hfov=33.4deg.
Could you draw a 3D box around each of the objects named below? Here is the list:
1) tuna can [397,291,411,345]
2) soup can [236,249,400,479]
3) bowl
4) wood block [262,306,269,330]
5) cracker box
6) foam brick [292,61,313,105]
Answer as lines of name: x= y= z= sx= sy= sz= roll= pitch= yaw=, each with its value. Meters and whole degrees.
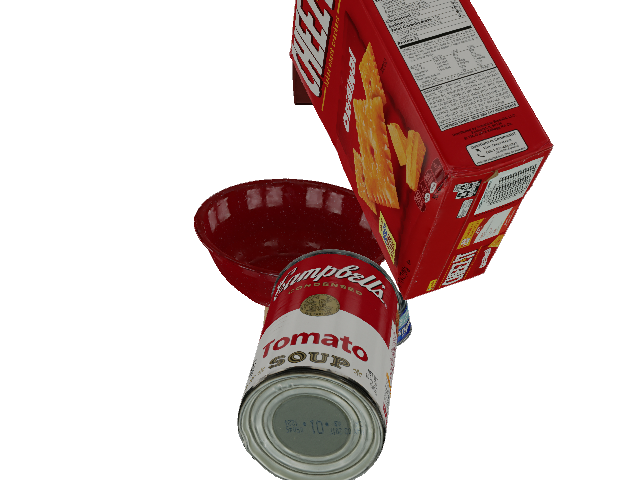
tuna can: x=0.050 y=0.081 z=1.104 sx=0.086 sy=0.034 sz=0.086 roll=-9 pitch=25 yaw=4
soup can: x=0.001 y=0.059 z=0.510 sx=0.068 sy=0.068 sz=0.102 roll=0 pitch=30 yaw=9
bowl: x=-0.020 y=0.010 z=0.847 sx=0.162 sy=0.055 sz=0.162 roll=4 pitch=29 yaw=-2
wood block: x=-0.023 y=0.049 z=1.486 sx=0.090 sy=0.206 sz=0.090 roll=10 pitch=22 yaw=8
cracker box: x=0.050 y=-0.093 z=0.683 sx=0.072 sy=0.214 sz=0.164 roll=-18 pitch=-23 yaw=-15
foam brick: x=0.012 y=-0.159 z=1.052 sx=0.078 sy=0.051 sz=0.053 roll=1 pitch=12 yaw=-3
